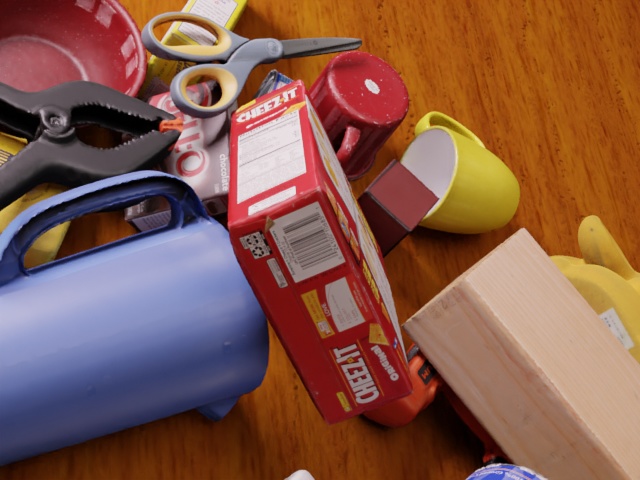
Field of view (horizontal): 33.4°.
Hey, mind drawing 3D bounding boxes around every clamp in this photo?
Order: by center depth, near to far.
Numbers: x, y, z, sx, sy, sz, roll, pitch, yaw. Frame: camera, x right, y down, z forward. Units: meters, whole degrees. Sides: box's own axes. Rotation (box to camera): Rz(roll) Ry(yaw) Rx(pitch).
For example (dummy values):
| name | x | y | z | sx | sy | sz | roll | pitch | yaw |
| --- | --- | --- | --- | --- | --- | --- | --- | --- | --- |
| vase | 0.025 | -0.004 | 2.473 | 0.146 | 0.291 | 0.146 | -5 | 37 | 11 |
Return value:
| name | x | y | z | sx | sy | sz | roll | pitch | yaw |
| --- | --- | --- | --- | --- | --- | --- | --- | --- | --- |
| clamp | -0.200 | -0.081 | 0.759 | 0.209 | 0.036 | 0.164 | -12 | 64 | -36 |

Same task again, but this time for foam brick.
| name | x | y | z | sx | sy | sz | roll | pitch | yaw |
| --- | --- | --- | --- | --- | --- | --- | --- | --- | --- |
| foam brick | 0.052 | -0.019 | 0.901 | 0.051 | 0.078 | 0.052 | 43 | 53 | 0 |

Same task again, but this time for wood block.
| name | x | y | z | sx | sy | sz | roll | pitch | yaw |
| --- | --- | --- | --- | --- | --- | --- | --- | --- | --- |
| wood block | 0.172 | 0.107 | 0.807 | 0.206 | 0.090 | 0.090 | 51 | 48 | 5 |

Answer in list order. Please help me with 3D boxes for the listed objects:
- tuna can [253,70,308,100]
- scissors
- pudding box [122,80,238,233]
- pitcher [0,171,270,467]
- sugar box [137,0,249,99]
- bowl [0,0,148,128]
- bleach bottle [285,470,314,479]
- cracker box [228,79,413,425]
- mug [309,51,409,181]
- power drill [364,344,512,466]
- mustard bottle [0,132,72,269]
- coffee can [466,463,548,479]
| name | x | y | z | sx | sy | sz | roll | pitch | yaw |
| --- | --- | --- | --- | --- | --- | --- | --- | --- | --- |
| tuna can | -0.044 | -0.097 | 0.892 | 0.033 | 0.086 | 0.086 | 27 | 52 | -13 |
| scissors | -0.045 | -0.134 | 0.847 | 0.201 | 0.016 | 0.096 | 5 | 68 | -30 |
| pudding box | -0.108 | -0.065 | 0.841 | 0.090 | 0.039 | 0.113 | -14 | 63 | 12 |
| pitcher | -0.166 | 0.063 | 0.699 | 0.242 | 0.145 | 0.149 | -16 | 65 | -31 |
| sugar box | -0.094 | -0.195 | 0.921 | 0.048 | 0.093 | 0.176 | 35 | 52 | -11 |
| bowl | -0.222 | -0.142 | 0.846 | 0.162 | 0.055 | 0.162 | 13 | 56 | -20 |
| bleach bottle | 0.031 | 0.283 | 0.714 | 0.251 | 0.068 | 0.102 | 49 | 50 | 4 |
| cracker box | -0.005 | 0.001 | 0.759 | 0.213 | 0.072 | 0.164 | -99 | 165 | -64 |
| mug | 0.023 | -0.103 | 0.933 | 0.093 | 0.082 | 0.117 | 26 | 52 | -11 |
| power drill | 0.126 | 0.169 | 0.838 | 0.187 | 0.057 | 0.184 | 44 | 48 | -1 |
| mustard bottle | -0.269 | -0.052 | 0.764 | 0.191 | 0.058 | 0.096 | 22 | 52 | -14 |
| coffee can | 0.098 | 0.219 | 0.696 | 0.140 | 0.103 | 0.103 | -19 | 71 | -50 |
